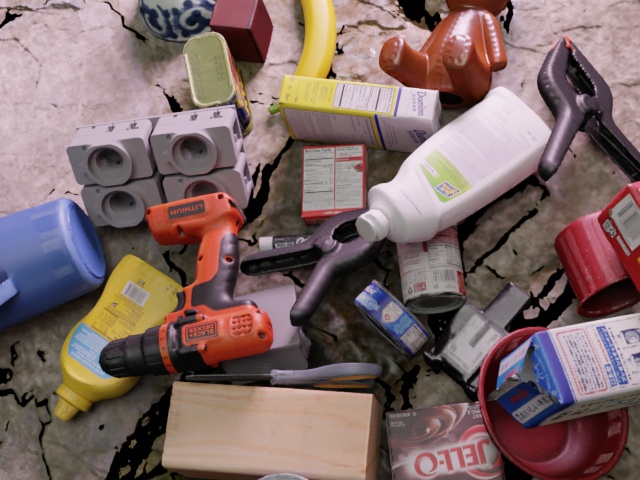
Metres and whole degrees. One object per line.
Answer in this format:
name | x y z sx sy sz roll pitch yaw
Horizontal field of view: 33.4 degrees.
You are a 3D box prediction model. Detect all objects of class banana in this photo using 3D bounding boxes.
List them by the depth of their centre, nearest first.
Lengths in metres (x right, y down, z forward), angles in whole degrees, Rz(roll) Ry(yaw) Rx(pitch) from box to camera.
banana | -0.014 -0.241 1.276 0.070 0.037 0.198 7 72 12

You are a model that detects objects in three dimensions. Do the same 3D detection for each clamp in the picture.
clamp | -0.001 0.013 1.150 0.171 0.039 0.120 -38 52 -22
clamp | 0.293 -0.131 1.156 0.164 0.036 0.210 15 52 -23

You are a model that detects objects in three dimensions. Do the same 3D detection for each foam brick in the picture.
foam brick | -0.093 -0.256 1.276 0.051 0.078 0.053 8 70 15

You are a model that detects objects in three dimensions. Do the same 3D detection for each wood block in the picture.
wood block | -0.046 0.202 1.093 0.206 0.091 0.090 2 72 12

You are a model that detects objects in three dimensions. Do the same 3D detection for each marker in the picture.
marker | -0.008 0.001 1.197 0.121 0.020 0.020 -5 69 10

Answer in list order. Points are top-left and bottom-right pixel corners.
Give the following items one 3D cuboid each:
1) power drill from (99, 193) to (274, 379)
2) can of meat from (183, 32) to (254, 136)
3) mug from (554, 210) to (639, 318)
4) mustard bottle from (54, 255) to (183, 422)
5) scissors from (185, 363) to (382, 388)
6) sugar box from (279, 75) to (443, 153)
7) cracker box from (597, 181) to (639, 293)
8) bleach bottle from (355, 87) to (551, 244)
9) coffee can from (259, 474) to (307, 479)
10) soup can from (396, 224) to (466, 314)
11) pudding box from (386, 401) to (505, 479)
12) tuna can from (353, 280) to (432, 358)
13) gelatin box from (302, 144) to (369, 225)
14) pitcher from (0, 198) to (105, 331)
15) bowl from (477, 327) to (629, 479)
power drill | -0.143 0.050 1.118 0.184 0.057 0.187 -11 61 8
can of meat | -0.120 -0.180 1.250 0.057 0.084 0.102 -16 68 5
mug | 0.303 0.020 1.096 0.117 0.093 0.081 -13 63 -12
mustard bottle | -0.229 0.116 1.178 0.096 0.058 0.191 30 78 22
scissors | -0.025 0.135 1.074 0.201 0.096 0.016 7 70 -28
sugar box | 0.048 -0.140 1.198 0.176 0.093 0.048 6 72 12
cracker box | 0.398 0.010 1.038 0.213 0.072 0.164 -14 65 -29
bleach bottle | 0.131 -0.069 1.112 0.250 0.068 0.103 -31 67 -31
coffee can | -0.023 0.287 1.030 0.103 0.140 0.103 -4 70 10
soup can | 0.117 0.021 1.138 0.068 0.068 0.102 -8 69 8
pudding box | 0.127 0.215 1.081 0.113 0.039 0.090 -8 69 8
tuna can | 0.075 0.083 1.115 0.033 0.086 0.086 -45 69 -5
gelatin box | 0.018 -0.063 1.210 0.073 0.030 0.089 -3 70 12
pitcher | -0.369 0.047 1.178 0.243 0.145 0.149 -20 64 6
bowl | 0.219 0.170 1.052 0.162 0.055 0.162 8 60 -15
